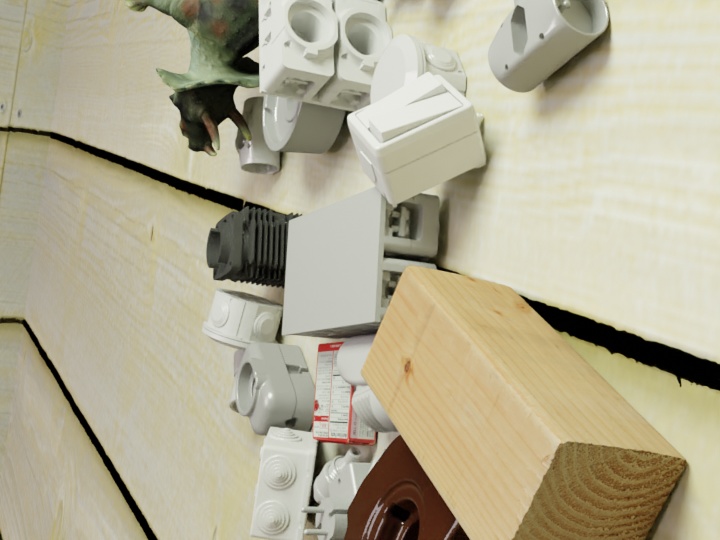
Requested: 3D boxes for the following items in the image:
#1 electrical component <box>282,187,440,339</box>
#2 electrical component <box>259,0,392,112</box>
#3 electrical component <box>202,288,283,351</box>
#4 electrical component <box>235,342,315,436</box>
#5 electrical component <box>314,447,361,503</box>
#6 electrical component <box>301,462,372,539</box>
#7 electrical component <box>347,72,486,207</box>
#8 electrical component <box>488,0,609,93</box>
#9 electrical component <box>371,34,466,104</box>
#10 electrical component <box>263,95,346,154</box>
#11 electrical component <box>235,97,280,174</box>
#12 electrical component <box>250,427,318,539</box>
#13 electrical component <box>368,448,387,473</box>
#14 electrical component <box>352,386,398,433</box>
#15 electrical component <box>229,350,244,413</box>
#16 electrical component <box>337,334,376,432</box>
[{"bbox_3d":[0.000,0.000,0.905,0.186,0.060,0.105,-14,71,63],"label":"electrical component"},{"bbox_3d":[-0.033,-0.248,0.988,0.060,0.105,0.186,-36,52,57],"label":"electrical component"},{"bbox_3d":[-0.122,0.053,1.127,0.080,0.080,0.051,25,100,64],"label":"electrical component"},{"bbox_3d":[-0.085,0.116,1.054,0.053,0.059,0.095,-67,29,30],"label":"electrical component"},{"bbox_3d":[-0.016,0.176,0.922,0.061,0.035,0.035,-62,32,33],"label":"electrical component"},{"bbox_3d":[-0.011,0.200,0.857,0.047,0.076,0.083,-54,37,45],"label":"electrical component"},{"bbox_3d":[0.047,-0.103,0.797,0.061,0.096,0.061,55,168,51],"label":"electrical component"},{"bbox_3d":[0.122,-0.170,0.714,0.077,0.043,0.079,-37,51,57],"label":"electrical component"},{"bbox_3d":[0.045,-0.144,0.861,0.080,0.051,0.080,-28,59,60],"label":"electrical component"},{"bbox_3d":[-0.048,-0.165,1.050,0.108,0.060,0.108,-27,60,61],"label":"electrical component"},{"bbox_3d":[-0.118,-0.146,1.211,0.079,0.044,0.077,158,116,-62],"label":"electrical component"},{"bbox_3d":[-0.068,0.193,0.975,0.099,0.048,0.099,-93,12,-87],"label":"electrical component"},{"bbox_3d":[0.028,0.155,0.827,0.078,0.040,0.040,-68,29,24],"label":"electrical component"},{"bbox_3d":[0.030,0.097,0.803,0.081,0.043,0.043,-29,56,41],"label":"electrical component"},{"bbox_3d":[-0.117,0.115,1.146,0.044,0.044,0.065,129,145,-49],"label":"electrical component"},{"bbox_3d":[0.016,0.091,0.866,0.077,0.044,0.079,-12,73,63],"label":"electrical component"}]
